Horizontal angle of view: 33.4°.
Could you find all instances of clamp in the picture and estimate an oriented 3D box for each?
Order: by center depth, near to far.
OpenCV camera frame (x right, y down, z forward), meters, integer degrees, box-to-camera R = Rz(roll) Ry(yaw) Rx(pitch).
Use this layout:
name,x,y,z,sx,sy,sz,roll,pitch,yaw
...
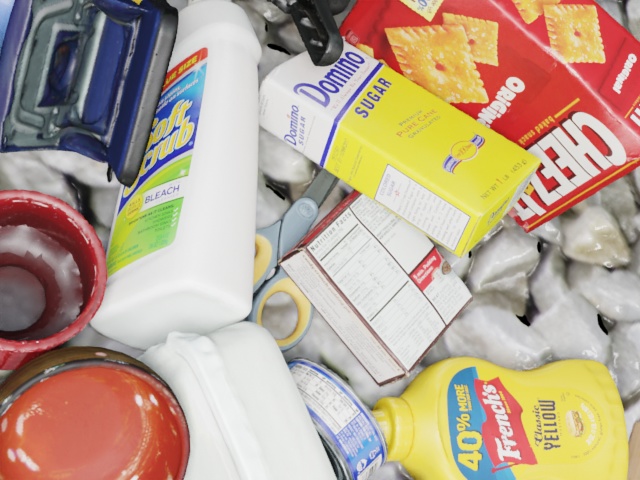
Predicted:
name,x,y,z,sx,sy,sz,roll,pitch,yaw
clamp,-0.014,-0.170,0.734,0.120,0.039,0.171,41,33,5

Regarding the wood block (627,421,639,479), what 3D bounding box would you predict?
name,x,y,z,sx,sy,sz,roll,pitch,yaw
wood block,0.245,0.224,0.711,0.090,0.090,0.206,32,62,-10

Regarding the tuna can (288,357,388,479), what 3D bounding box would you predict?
name,x,y,z,sx,sy,sz,roll,pitch,yaw
tuna can,-0.001,0.115,0.652,0.033,0.086,0.086,-39,89,-27

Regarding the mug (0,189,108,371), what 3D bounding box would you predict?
name,x,y,z,sx,sy,sz,roll,pitch,yaw
mug,-0.186,0.022,0.612,0.117,0.082,0.093,29,63,-11

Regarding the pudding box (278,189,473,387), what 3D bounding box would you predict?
name,x,y,z,sx,sy,sz,roll,pitch,yaw
pudding box,0.039,0.027,0.717,0.113,0.039,0.089,50,55,-5

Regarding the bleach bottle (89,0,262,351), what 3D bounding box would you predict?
name,x,y,z,sx,sy,sz,roll,pitch,yaw
bleach bottle,-0.085,-0.060,0.686,0.068,0.103,0.251,31,49,-40

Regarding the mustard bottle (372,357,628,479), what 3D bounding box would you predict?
name,x,y,z,sx,sy,sz,roll,pitch,yaw
mustard bottle,0.110,0.126,0.709,0.191,0.058,0.096,4,71,-20

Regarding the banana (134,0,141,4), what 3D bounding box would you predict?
name,x,y,z,sx,sy,sz,roll,pitch,yaw
banana,-0.094,-0.214,0.751,0.197,0.070,0.037,-53,136,-23

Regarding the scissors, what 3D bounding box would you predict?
name,x,y,z,sx,sy,sz,roll,pitch,yaw
scissors,-0.005,0.001,0.733,0.201,0.016,0.096,-37,89,-29

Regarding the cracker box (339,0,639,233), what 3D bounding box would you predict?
name,x,y,z,sx,sy,sz,roll,pitch,yaw
cracker box,0.123,-0.118,0.744,0.213,0.164,0.072,43,63,-3

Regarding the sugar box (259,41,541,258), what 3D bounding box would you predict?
name,x,y,z,sx,sy,sz,roll,pitch,yaw
sugar box,0.050,-0.068,0.719,0.176,0.048,0.093,36,42,15

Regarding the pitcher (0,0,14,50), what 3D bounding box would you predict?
name,x,y,z,sx,sy,sz,roll,pitch,yaw
pitcher,-0.287,-0.184,0.628,0.242,0.149,0.145,24,31,-16
